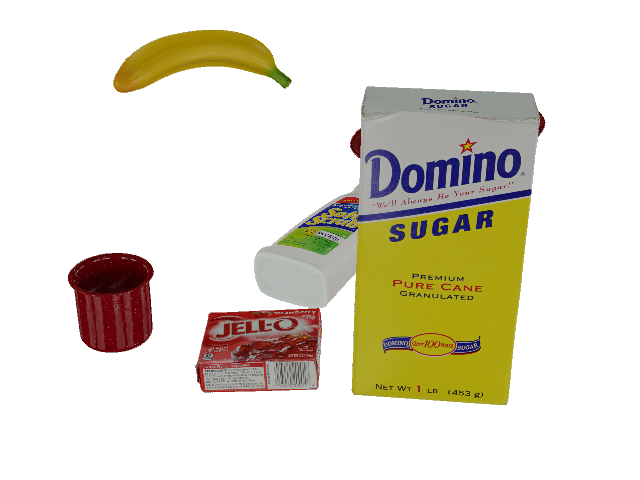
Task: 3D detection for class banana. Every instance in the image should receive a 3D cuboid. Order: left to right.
[{"bbox_3d":[-0.124,-0.184,1.085,0.197,0.070,0.037,-8,-39,-31],"label":"banana"}]

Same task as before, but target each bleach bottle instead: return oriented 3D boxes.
[{"bbox_3d":[0.025,-0.012,1.321,0.103,0.068,0.250,14,36,25],"label":"bleach bottle"}]

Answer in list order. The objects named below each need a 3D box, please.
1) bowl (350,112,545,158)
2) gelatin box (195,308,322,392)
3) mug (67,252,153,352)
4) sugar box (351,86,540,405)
[{"bbox_3d":[0.109,-0.068,0.896,0.162,0.055,0.162,-9,24,4],"label":"bowl"},{"bbox_3d":[-0.045,0.081,0.802,0.089,0.030,0.073,-2,26,4],"label":"gelatin box"},{"bbox_3d":[-0.239,0.067,1.197,0.117,0.081,0.093,24,36,36],"label":"mug"},{"bbox_3d":[0.066,0.006,0.592,0.093,0.176,0.048,2,29,5],"label":"sugar box"}]
